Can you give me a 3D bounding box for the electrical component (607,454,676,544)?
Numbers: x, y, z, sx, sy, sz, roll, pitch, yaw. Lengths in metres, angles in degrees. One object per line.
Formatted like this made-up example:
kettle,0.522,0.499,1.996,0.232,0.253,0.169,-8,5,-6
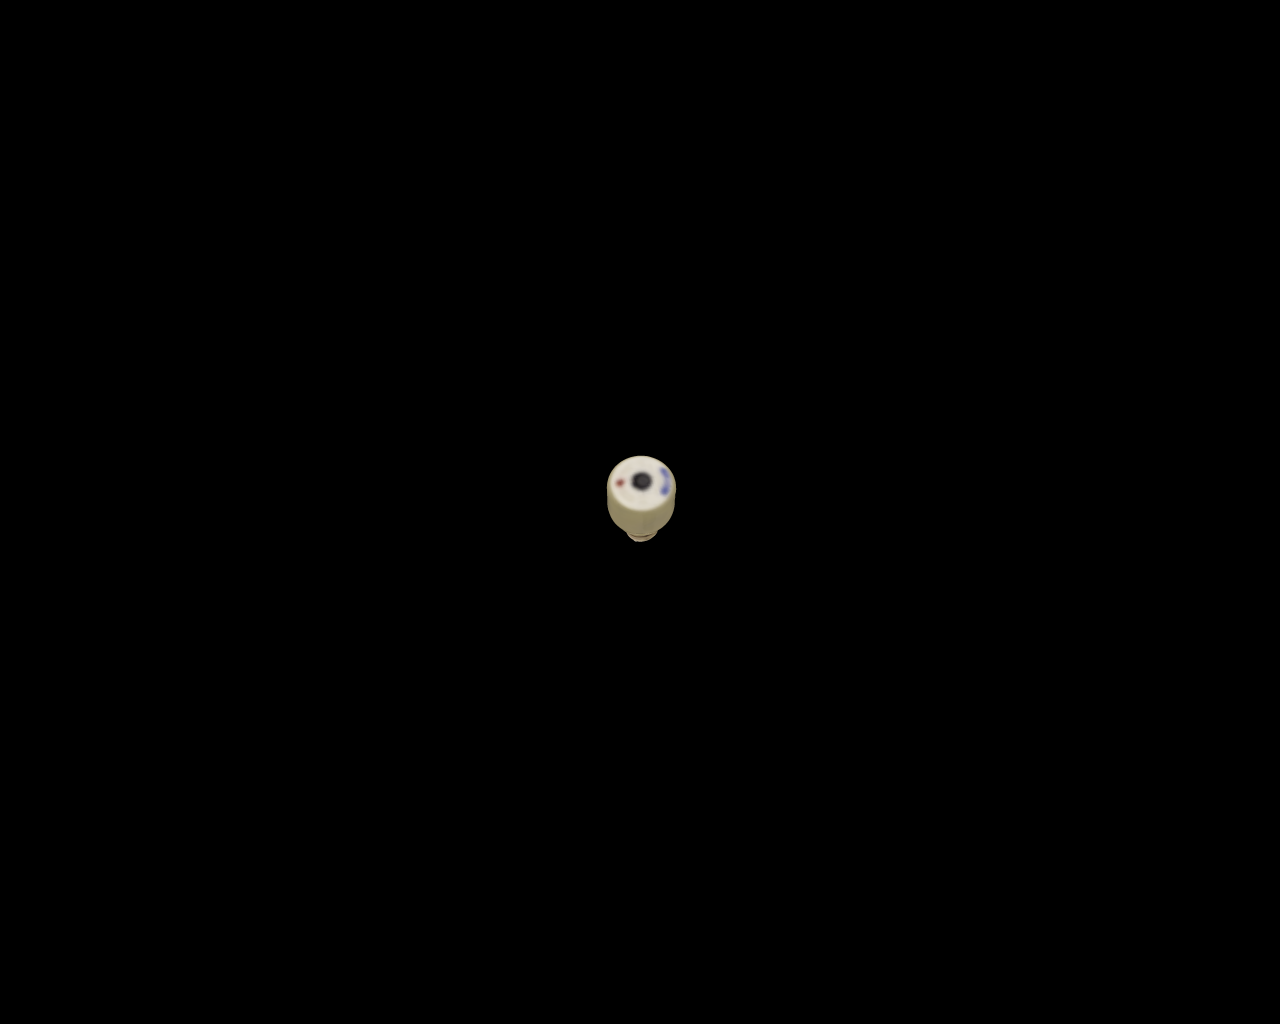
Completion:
electrical component,0.001,-0.003,0.650,0.040,0.040,0.078,0,-27,0
